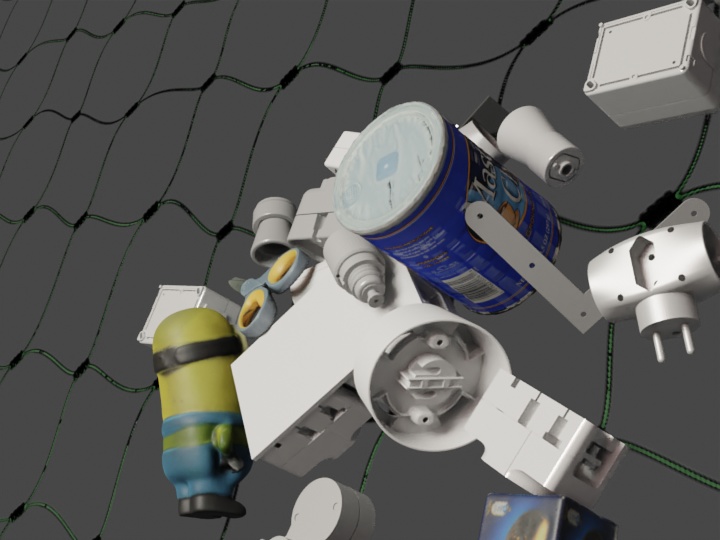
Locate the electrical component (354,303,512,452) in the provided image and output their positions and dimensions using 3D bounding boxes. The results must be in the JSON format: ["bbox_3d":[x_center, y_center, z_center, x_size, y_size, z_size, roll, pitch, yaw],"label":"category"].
[{"bbox_3d":[0.048,0.074,0.754,0.099,0.099,0.064,-56,30,2],"label":"electrical component"}]

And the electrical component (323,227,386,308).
[{"bbox_3d":[0.000,0.000,0.802,0.040,0.040,0.078,-46,38,15],"label":"electrical component"}]

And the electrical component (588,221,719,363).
[{"bbox_3d":[0.190,0.018,0.672,0.077,0.043,0.079,-22,60,31],"label":"electrical component"}]

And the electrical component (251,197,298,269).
[{"bbox_3d":[-0.080,-0.035,1.021,0.045,0.045,0.055,-30,44,32],"label":"electrical component"}]

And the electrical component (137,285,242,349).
[{"bbox_3d":[-0.155,0.054,1.027,0.096,0.061,0.061,0,65,49],"label":"electrical component"}]

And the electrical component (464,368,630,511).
[{"bbox_3d":[0.115,0.111,0.685,0.055,0.050,0.089,-58,36,-1],"label":"electrical component"}]

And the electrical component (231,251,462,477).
[{"bbox_3d":[-0.011,0.066,0.855,0.186,0.060,0.105,-43,39,19],"label":"electrical component"}]

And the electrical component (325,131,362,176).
[{"bbox_3d":[0.024,-0.107,0.952,0.083,0.047,0.075,17,72,53],"label":"electrical component"}]

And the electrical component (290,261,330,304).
[{"bbox_3d":[-0.016,0.009,0.915,0.081,0.043,0.043,-24,48,37],"label":"electrical component"}]

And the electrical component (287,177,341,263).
[{"bbox_3d":[-0.012,-0.043,0.941,0.095,0.054,0.059,-1,64,49],"label":"electrical component"}]

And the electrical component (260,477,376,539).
[{"bbox_3d":[-0.050,0.215,0.777,0.052,0.074,0.138,13,74,52],"label":"electrical component"}]

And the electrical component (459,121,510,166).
[{"bbox_3d":[0.071,-0.080,0.855,0.077,0.079,0.043,-45,68,16],"label":"electrical component"}]

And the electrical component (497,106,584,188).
[{"bbox_3d":[0.139,-0.091,0.815,0.044,0.044,0.065,-50,42,11],"label":"electrical component"}]

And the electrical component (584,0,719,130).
[{"bbox_3d":[0.206,-0.140,0.755,0.096,0.061,0.061,-6,60,47],"label":"electrical component"}]

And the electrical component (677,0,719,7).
[{"bbox_3d":[0.260,-0.209,0.758,0.081,0.043,0.043,-15,53,43],"label":"electrical component"}]
